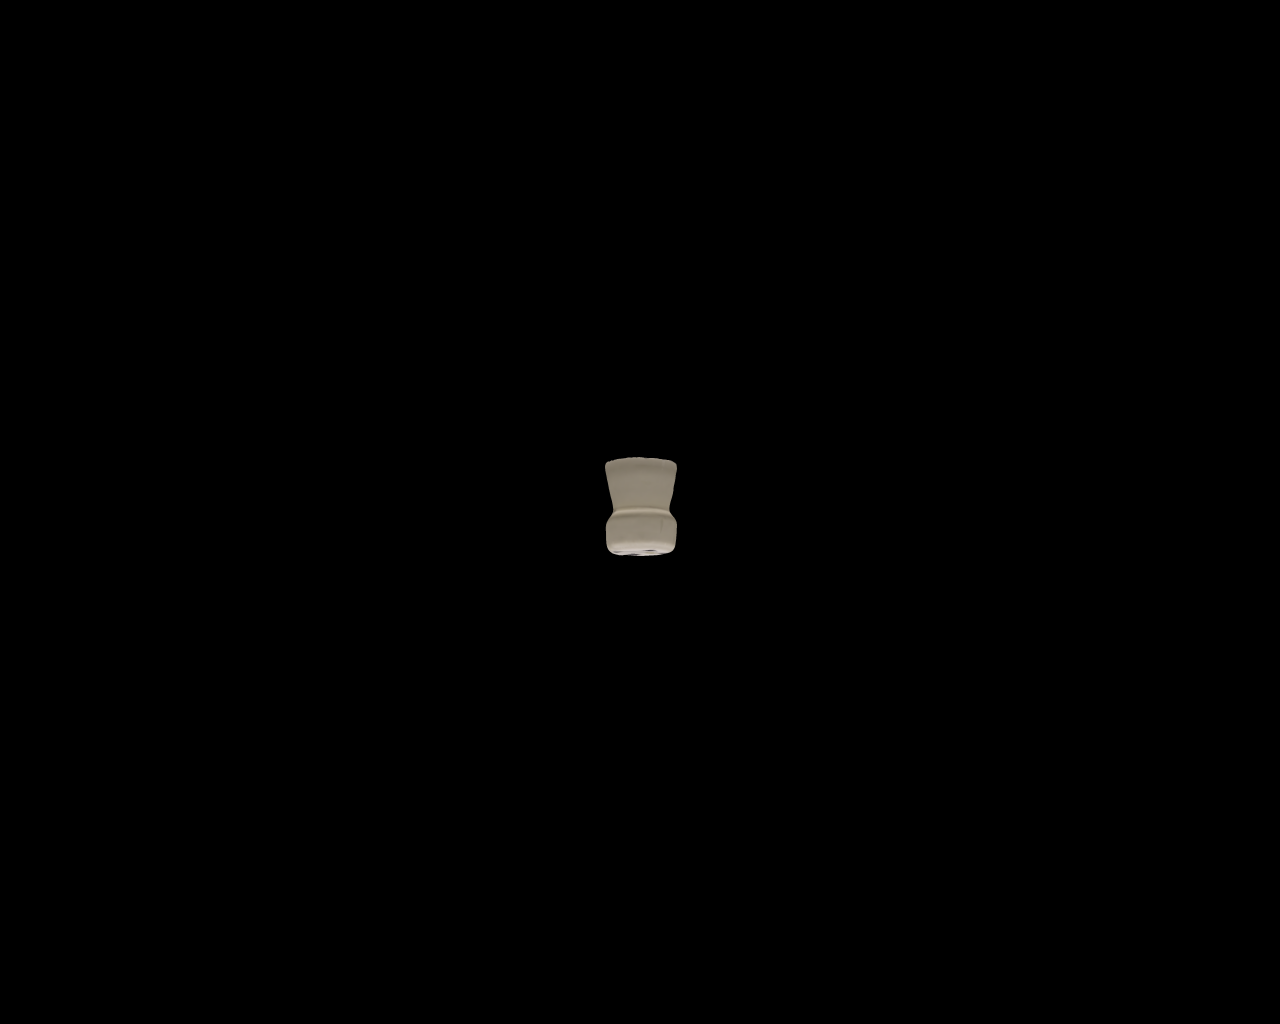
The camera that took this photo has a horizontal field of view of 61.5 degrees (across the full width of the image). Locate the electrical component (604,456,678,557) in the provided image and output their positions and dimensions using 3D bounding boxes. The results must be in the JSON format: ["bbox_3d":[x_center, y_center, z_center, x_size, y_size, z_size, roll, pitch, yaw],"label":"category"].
[{"bbox_3d":[0.001,-0.003,0.650,0.045,0.055,0.045,0,-9,0],"label":"electrical component"}]
